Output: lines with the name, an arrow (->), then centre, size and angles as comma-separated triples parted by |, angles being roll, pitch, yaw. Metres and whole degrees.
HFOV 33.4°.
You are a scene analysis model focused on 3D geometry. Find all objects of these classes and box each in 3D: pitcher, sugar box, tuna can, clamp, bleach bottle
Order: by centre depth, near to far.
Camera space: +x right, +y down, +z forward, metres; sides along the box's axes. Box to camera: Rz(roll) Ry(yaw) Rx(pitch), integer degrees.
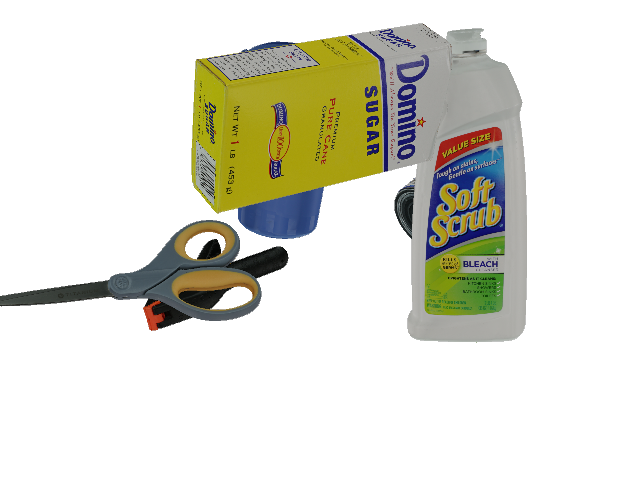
sugar box -> 0.003, -0.082, 0.700 | 0.175, 0.093, 0.048 | -14, 41, -28
bleach bottle -> 0.116, -0.044, 0.873 | 0.103, 0.251, 0.068 | -1, 15, 15
clamp -> -0.116, 0.044, 1.152 | 0.120, 0.039, 0.171 | -5, 26, 35
tuna can -> 0.127, -0.032, 1.228 | 0.033, 0.086, 0.086 | -38, 22, -31
pitcher -> -0.034, -0.127, 1.385 | 0.144, 0.243, 0.149 | -2, 25, -23

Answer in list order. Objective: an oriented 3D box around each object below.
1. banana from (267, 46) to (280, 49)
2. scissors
banana -> -0.037, -0.149, 0.980 | 0.070, 0.037, 0.197 | 37, 30, 20
scissors -> -0.145, 0.020, 0.830 | 0.201, 0.096, 0.016 | 7, -34, -7
